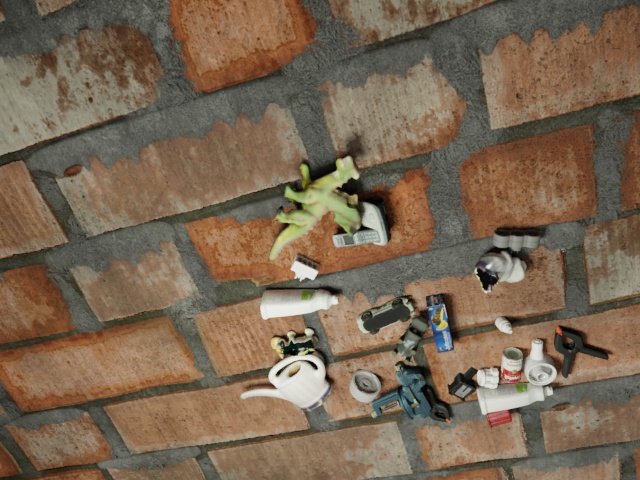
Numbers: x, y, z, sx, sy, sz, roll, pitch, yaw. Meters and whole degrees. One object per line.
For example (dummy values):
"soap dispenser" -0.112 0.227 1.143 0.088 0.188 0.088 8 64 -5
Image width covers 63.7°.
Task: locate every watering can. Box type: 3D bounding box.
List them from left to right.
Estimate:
"watering can" -0.105 0.537 1.874 0.344 0.222 0.106 -37 18 20

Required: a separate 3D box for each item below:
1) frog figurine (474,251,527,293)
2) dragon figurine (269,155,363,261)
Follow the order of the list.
"frog figurine" 0.570 0.085 1.606 0.161 0.134 0.125 -26 50 -19
"dragon figurine" 0.005 -0.077 1.527 0.243 0.402 0.124 21 27 5
